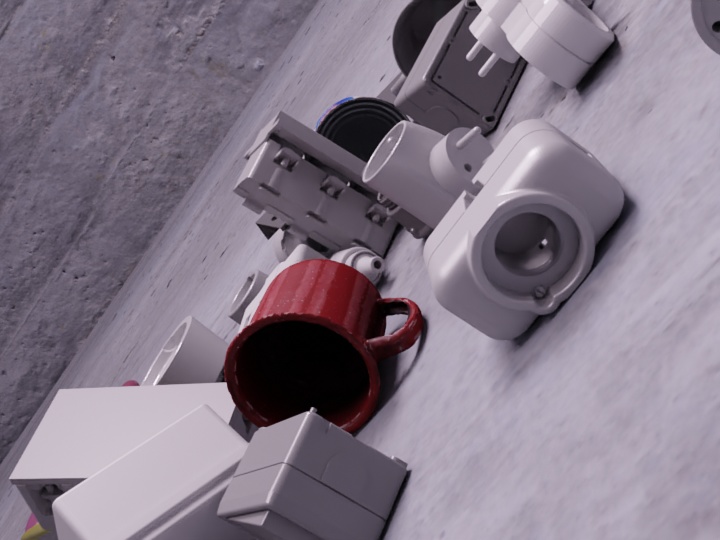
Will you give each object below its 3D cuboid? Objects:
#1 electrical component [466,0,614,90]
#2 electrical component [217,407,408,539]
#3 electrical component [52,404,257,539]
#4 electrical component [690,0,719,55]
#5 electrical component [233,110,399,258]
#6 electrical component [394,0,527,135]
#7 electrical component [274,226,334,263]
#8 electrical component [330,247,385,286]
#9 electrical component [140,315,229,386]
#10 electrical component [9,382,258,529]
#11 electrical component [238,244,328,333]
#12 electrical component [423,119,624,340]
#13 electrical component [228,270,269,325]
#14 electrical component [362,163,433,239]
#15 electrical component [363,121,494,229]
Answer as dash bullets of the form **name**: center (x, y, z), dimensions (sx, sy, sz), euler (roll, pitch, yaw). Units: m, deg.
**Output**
- **electrical component**: center (0.093, -0.155, 0.670), dimensions (0.073, 0.052, 0.138), euler (-51, 44, 25)
- **electrical component**: center (-0.030, 0.119, 0.559), dimensions (0.096, 0.062, 0.061), euler (-32, 29, 60)
- **electrical component**: center (-0.113, 0.150, 0.619), dimensions (0.109, 0.056, 0.108), euler (-32, -34, -33)
- **electrical component**: center (0.163, -0.119, 0.442), dimensions (0.055, 0.055, 0.047), euler (-49, 13, 31)
- **electrical component**: center (-0.029, -0.057, 0.813), dimensions (0.079, 0.121, 0.063), euler (-28, 35, 63)
- **electrical component**: center (0.075, -0.144, 0.774), dimensions (0.096, 0.062, 0.061), euler (-63, 15, -21)
- **electrical component**: center (-0.039, -0.025, 0.921), dimensions (0.047, 0.055, 0.055), euler (-24, 35, 59)
- **electrical component**: center (0.000, 0.000, 0.773), dimensions (0.035, 0.035, 0.061), euler (-62, 18, -18)
- **electrical component**: center (-0.171, 0.106, 1.064), dimensions (0.108, 0.060, 0.108), euler (-52, 15, 20)
- **electrical component**: center (-0.154, 0.135, 0.764), dimensions (0.150, 0.061, 0.089), euler (-4, 37, 16)
- **electrical component**: center (-0.053, 0.030, 0.854), dimensions (0.089, 0.050, 0.055), euler (-49, 17, 31)
- **electrical component**: center (0.077, -0.018, 0.511), dimensions (0.095, 0.054, 0.059), euler (-53, 14, 16)
- **electrical component**: center (-0.086, 0.032, 0.967), dimensions (0.055, 0.047, 0.055), euler (-52, 15, 20)
- **electrical component**: center (0.031, -0.054, 0.726), dimensions (0.048, 0.062, 0.048), euler (-52, 15, 20)
- **electrical component**: center (0.054, -0.057, 0.625), dimensions (0.079, 0.077, 0.044), euler (-39, 23, 50)
